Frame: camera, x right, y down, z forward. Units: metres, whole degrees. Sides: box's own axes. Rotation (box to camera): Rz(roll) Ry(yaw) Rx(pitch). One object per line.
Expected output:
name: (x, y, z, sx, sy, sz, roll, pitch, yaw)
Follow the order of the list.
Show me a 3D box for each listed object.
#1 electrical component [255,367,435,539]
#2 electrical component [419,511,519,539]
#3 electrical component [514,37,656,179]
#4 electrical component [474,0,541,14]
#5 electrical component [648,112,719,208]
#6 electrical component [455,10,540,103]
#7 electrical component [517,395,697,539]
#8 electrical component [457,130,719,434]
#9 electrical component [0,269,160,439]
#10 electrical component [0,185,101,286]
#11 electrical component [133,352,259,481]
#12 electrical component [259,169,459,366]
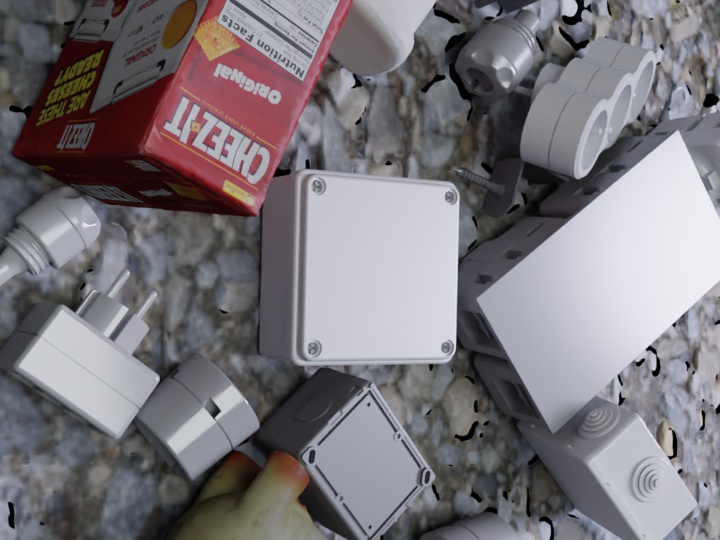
electrical component: (-0.008, 0.112, 0.629, 0.062, 0.061, 0.096, -44, 118, -23)
electrical component: (0.070, 0.183, 0.676, 0.047, 0.055, 0.055, -15, 98, -33)
electrical component: (0.136, -0.114, 0.709, 0.138, 0.074, 0.052, -43, 147, -44)
electrical component: (0.125, -0.212, 0.670, 0.079, 0.121, 0.063, -44, 108, -23)
electrical component: (0.237, -0.074, 0.754, 0.056, 0.089, 0.050, -40, 109, -24)
electrical component: (0.094, -0.143, 0.697, 0.043, 0.043, 0.062, 48, 66, -22)
electrical component: (0.162, 0.127, 0.705, 0.048, 0.100, 0.099, -40, 110, -11)
electrical component: (0.150, 0.004, 0.710, 0.186, 0.060, 0.105, -38, 110, -20)
electrical component: (-0.136, 0.036, 0.558, 0.066, 0.047, 0.076, 41, 70, -24)
electrical component: (-0.165, -0.014, 0.549, 0.061, 0.035, 0.035, -41, 110, -20)
electrical component: (-0.090, 0.080, 0.581, 0.047, 0.055, 0.055, -41, 109, -21)
electrical component: (0.000, 0.000, 0.633, 0.109, 0.056, 0.108, 2, 89, -30)
